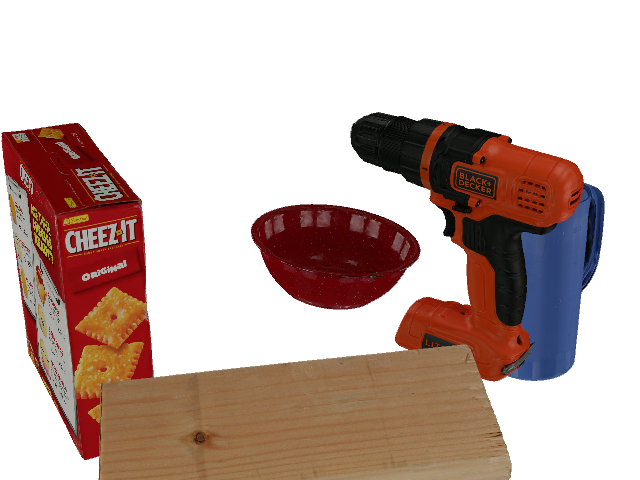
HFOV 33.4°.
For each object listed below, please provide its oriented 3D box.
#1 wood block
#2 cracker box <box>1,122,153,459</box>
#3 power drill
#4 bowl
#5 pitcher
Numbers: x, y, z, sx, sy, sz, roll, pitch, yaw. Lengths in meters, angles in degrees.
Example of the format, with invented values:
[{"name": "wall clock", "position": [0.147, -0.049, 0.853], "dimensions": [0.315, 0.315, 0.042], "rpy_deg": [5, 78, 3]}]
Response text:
[{"name": "wood block", "position": [-0.012, 0.127, 0.584], "dimensions": [0.206, 0.090, 0.091], "rpy_deg": [-5, 39, -6]}, {"name": "cracker box", "position": [-0.188, 0.036, 0.840], "dimensions": [0.072, 0.214, 0.164], "rpy_deg": [-13, 31, -25]}, {"name": "power drill", "position": [0.100, 0.002, 0.810], "dimensions": [0.185, 0.188, 0.057], "rpy_deg": [21, 35, 32]}, {"name": "bowl", "position": [0.012, 0.021, 1.018], "dimensions": [0.162, 0.055, 0.162], "rpy_deg": [6, 24, -3]}, {"name": "pitcher", "position": [0.273, 0.043, 1.326], "dimensions": [0.149, 0.243, 0.145], "rpy_deg": [2, 23, 15]}]
